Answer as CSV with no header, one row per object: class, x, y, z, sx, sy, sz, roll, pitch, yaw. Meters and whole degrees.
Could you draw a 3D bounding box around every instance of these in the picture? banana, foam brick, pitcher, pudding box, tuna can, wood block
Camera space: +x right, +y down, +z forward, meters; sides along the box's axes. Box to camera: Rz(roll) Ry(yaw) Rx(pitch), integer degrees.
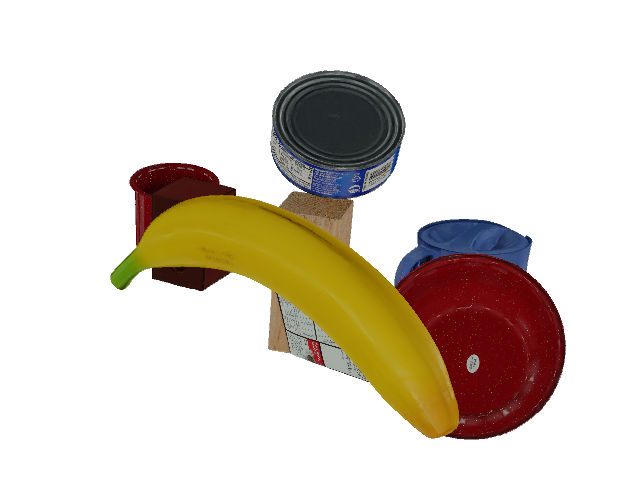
banana,-0.014,0.023,0.507,0.198,0.070,0.037,23,22,27
foam brick,-0.105,-0.006,0.890,0.053,0.078,0.051,13,23,25
pitcher,0.168,0.104,1.279,0.149,0.243,0.145,5,18,12
pudding box,0.015,0.087,1.070,0.114,0.090,0.039,14,42,30
tuna can,0.010,-0.069,0.693,0.086,0.086,0.034,0,-37,-7
wood block,-0.014,0.047,1.475,0.090,0.206,0.090,9,22,10

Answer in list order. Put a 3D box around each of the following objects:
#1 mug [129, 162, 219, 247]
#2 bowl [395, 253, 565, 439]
mug,-0.157,-0.032,1.139,0.093,0.081,0.117,-3,29,-13
bowl,0.122,0.094,0.877,0.162,0.162,0.055,0,7,6
